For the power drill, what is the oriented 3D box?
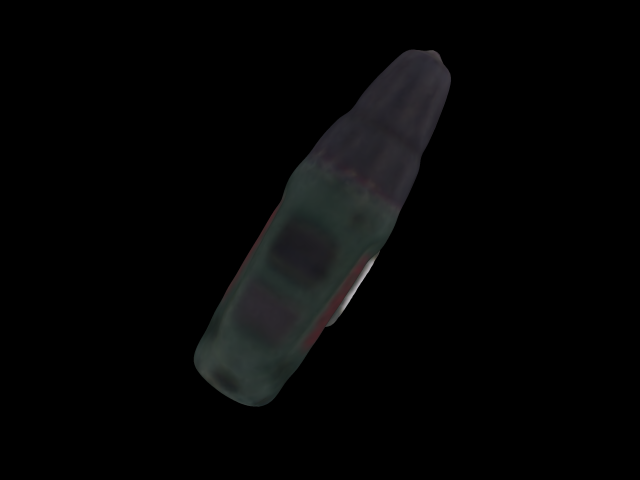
[{"bbox_3d":[0.004,0.001,0.400,0.075,0.208,0.230,31,83,5],"label":"power drill"}]
